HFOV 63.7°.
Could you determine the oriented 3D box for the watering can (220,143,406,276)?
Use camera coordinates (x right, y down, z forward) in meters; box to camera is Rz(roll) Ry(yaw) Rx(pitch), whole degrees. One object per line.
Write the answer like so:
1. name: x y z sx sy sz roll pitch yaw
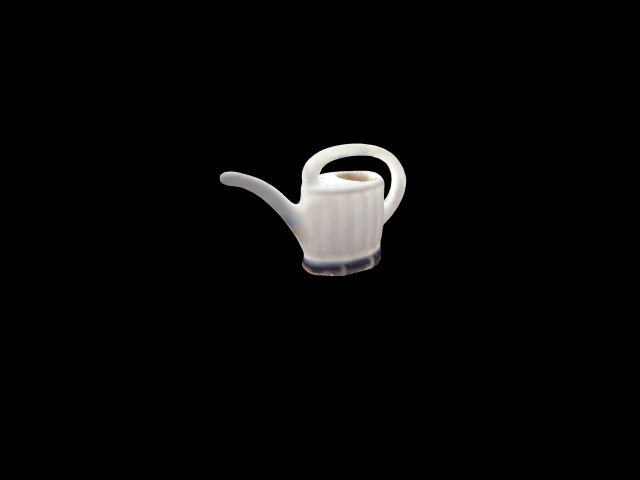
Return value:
1. watering can: 0.003 -0.043 0.850 0.349 0.221 0.105 -12 22 -30
